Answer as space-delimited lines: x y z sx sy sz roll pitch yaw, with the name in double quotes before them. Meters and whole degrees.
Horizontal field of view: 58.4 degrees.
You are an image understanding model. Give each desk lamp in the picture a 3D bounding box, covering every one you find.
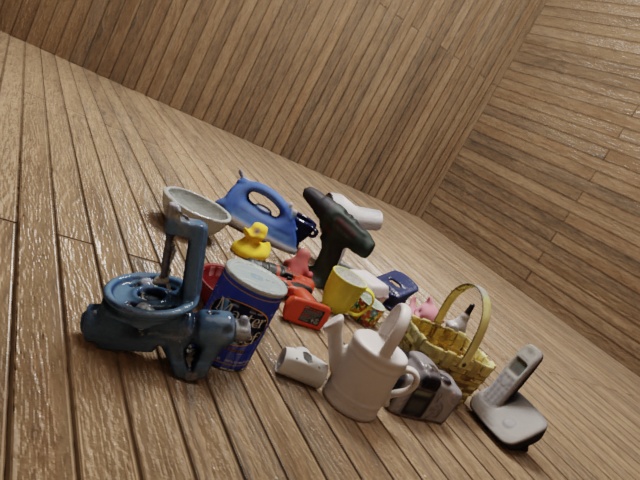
"desk lamp" 0.072 -0.011 1.616 0.204 0.213 0.117 23 14 -24

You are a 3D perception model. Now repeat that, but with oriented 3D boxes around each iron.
"iron" -0.150 -0.080 1.577 0.258 0.141 0.118 28 13 -2

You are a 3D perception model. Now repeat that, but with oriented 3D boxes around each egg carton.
"egg carton" 0.112 0.127 1.492 0.107 0.069 0.151 36 14 28

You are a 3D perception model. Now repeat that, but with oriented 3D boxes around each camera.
"camera" 0.175 0.253 1.063 0.144 0.101 0.136 21 15 -29

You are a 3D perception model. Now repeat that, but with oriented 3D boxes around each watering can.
"watering can" 0.085 0.185 0.928 0.173 0.194 0.100 23 14 -23

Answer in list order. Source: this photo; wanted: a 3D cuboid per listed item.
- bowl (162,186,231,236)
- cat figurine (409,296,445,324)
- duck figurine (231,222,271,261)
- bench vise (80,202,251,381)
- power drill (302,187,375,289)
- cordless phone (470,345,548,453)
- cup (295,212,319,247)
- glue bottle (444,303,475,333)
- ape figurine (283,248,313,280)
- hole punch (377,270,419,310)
"bowl" -0.294 -0.054 1.321 0.167 0.074 0.167 27 13 -6
"cat figurine" 0.253 0.189 1.441 0.067 0.117 0.127 22 14 -26
"duck figurine" -0.155 0.000 1.383 0.105 0.086 0.077 15 19 -47
"bench vise" -0.183 0.065 0.766 0.208 0.219 0.121 18 16 -39
"power drill" 0.013 0.005 1.441 0.229 0.208 0.076 31 13 11
"cordless phone" 0.396 0.308 1.130 0.094 0.185 0.147 21 15 -32
"cup" -0.059 -0.018 1.634 0.117 0.095 0.092 37 15 33
"glue bottle" 0.306 0.218 1.316 0.078 0.173 0.037 21 14 -29
"ape figurine" -0.049 0.062 1.349 0.077 0.092 0.076 32 13 17
"hole punch" 0.206 0.138 1.599 0.108 0.091 0.101 38 16 37
